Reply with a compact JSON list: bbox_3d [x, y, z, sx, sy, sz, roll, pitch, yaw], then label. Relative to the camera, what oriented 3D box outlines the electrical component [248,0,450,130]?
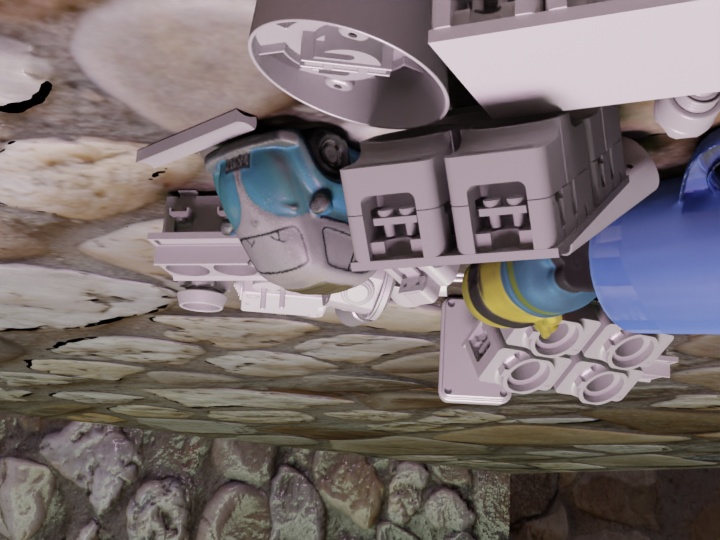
[{"bbox_3d":[-0.005,-0.111,0.525,0.099,0.064,0.099,3,165,1],"label":"electrical component"}]

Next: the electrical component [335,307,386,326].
[{"bbox_3d":[0.006,0.036,1.136,0.040,0.040,0.078,12,163,-30],"label":"electrical component"}]

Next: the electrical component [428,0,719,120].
[{"bbox_3d":[0.116,-0.119,0.471,0.150,0.061,0.089,-4,164,25],"label":"electrical component"}]

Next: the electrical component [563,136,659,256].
[{"bbox_3d":[0.141,-0.056,0.709,0.079,0.077,0.043,40,160,45],"label":"electrical component"}]

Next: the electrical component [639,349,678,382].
[{"bbox_3d":[0.290,0.089,1.234,0.121,0.063,0.079,7,165,-16],"label":"electrical component"}]

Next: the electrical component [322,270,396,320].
[{"bbox_3d":[0.000,0.000,0.925,0.051,0.080,0.080,12,164,-12],"label":"electrical component"}]

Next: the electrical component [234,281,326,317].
[{"bbox_3d":[-0.072,0.013,1.048,0.100,0.048,0.099,5,165,-6],"label":"electrical component"}]

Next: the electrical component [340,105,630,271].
[{"bbox_3d":[0.075,-0.055,0.590,0.105,0.060,0.186,-4,-167,25],"label":"electrical component"}]

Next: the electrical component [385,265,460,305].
[{"bbox_3d":[0.044,-0.020,0.859,0.058,0.078,0.057,-10,142,40],"label":"electrical component"}]

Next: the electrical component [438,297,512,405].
[{"bbox_3d":[0.126,0.089,1.170,0.078,0.113,0.057,3,168,3],"label":"electrical component"}]

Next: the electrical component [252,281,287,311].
[{"bbox_3d":[-0.073,-0.004,0.922,0.077,0.079,0.043,-4,164,26],"label":"electrical component"}]

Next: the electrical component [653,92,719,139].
[{"bbox_3d":[0.185,-0.098,0.594,0.035,0.035,0.061,3,163,2],"label":"electrical component"}]

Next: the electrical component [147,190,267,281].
[{"bbox_3d":[-0.097,-0.027,0.866,0.121,0.063,0.078,0,162,13],"label":"electrical component"}]

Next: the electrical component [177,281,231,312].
[{"bbox_3d":[-0.151,0.009,1.039,0.048,0.055,0.066,-9,161,40],"label":"electrical component"}]

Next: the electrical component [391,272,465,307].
[{"bbox_3d":[0.061,0.005,0.998,0.079,0.044,0.077,1,165,8],"label":"electrical component"}]

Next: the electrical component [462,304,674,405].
[{"bbox_3d":[0.215,0.075,1.102,0.186,0.060,0.105,11,129,-27],"label":"electrical component"}]
